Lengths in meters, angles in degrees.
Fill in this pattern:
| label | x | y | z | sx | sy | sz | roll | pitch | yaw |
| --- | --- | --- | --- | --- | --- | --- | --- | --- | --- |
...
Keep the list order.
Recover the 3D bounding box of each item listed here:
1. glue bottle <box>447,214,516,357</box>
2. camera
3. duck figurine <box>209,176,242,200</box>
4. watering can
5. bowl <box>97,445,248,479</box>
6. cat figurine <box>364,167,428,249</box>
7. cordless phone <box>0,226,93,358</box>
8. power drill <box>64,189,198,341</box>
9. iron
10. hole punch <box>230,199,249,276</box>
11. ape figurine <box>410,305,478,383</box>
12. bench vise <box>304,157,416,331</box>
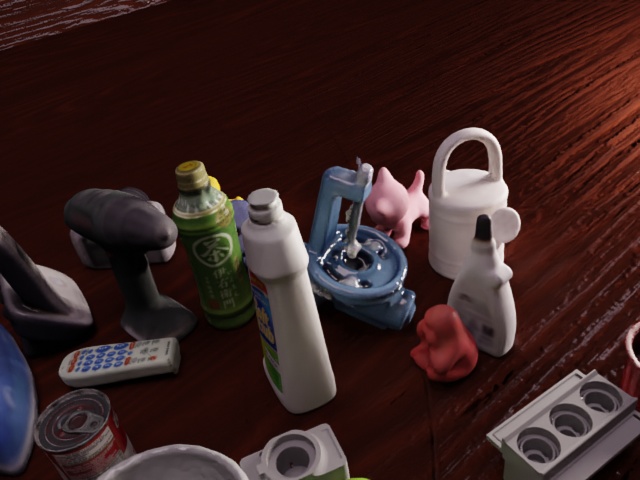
| label | x | y | z | sx | sy | sz | roll | pitch | yaw |
| --- | --- | --- | --- | --- | --- | --- | --- | --- | --- |
| glue bottle | 0.176 | 0.046 | 0.619 | 0.037 | 0.173 | 0.077 | -34 | 42 | -31 |
| camera | -0.300 | -0.035 | 0.898 | 0.143 | 0.101 | 0.137 | -4 | 35 | 6 |
| duck figurine | -0.174 | -0.063 | 0.923 | 0.104 | 0.086 | 0.077 | -5 | 35 | 5 |
| watering can | 0.193 | -0.048 | 0.729 | 0.101 | 0.194 | 0.172 | -30 | 40 | -27 |
| bowl | -0.127 | 0.260 | 0.470 | 0.167 | 0.075 | 0.167 | -6 | 35 | 4 |
| cat figurine | 0.111 | -0.054 | 0.822 | 0.128 | 0.118 | 0.067 | -34 | 42 | -31 |
| cordless phone | -0.373 | 0.041 | 0.733 | 0.094 | 0.185 | 0.147 | -27 | 39 | -24 |
| power drill | -0.222 | 0.030 | 0.696 | 0.228 | 0.209 | 0.076 | 23 | 46 | 37 |
| iron | -0.401 | 0.140 | 0.639 | 0.119 | 0.142 | 0.257 | -32 | 42 | -29 |
| hole punch | -0.129 | 0.005 | 0.813 | 0.109 | 0.091 | 0.100 | -22 | 37 | -17 |
| ape figurine | 0.131 | 0.106 | 0.615 | 0.076 | 0.092 | 0.078 | 3 | 37 | 17 |
| bench vise | 0.004 | 0.010 | 0.667 | 0.207 | 0.220 | 0.121 | -1 | 36 | 11 |
